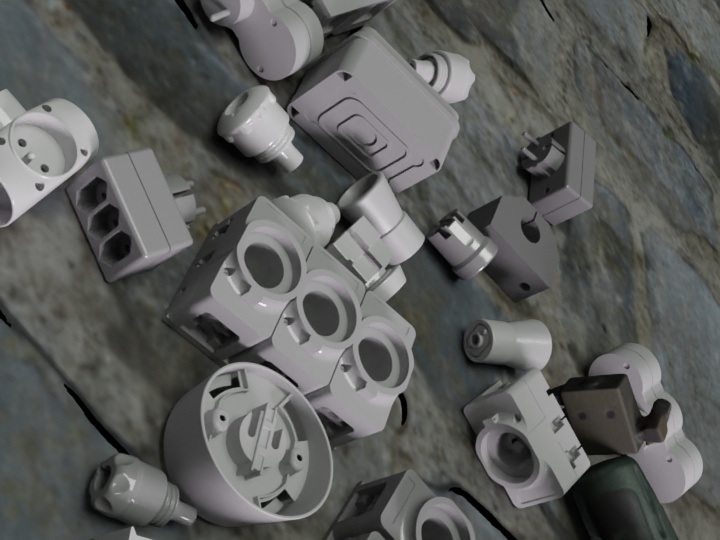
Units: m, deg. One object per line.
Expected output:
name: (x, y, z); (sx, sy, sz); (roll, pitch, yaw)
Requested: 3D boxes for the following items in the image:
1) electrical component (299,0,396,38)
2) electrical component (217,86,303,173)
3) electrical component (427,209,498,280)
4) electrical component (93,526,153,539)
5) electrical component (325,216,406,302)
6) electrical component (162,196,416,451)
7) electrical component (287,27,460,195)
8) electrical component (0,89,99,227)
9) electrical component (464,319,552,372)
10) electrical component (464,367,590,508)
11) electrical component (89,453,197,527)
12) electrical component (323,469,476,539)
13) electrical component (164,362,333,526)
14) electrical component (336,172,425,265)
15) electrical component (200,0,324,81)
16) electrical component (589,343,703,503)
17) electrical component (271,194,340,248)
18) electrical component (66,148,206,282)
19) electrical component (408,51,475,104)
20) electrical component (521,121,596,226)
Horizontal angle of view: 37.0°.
electrical component: (-0.057, -0.276, 0.848); (0.105, 0.060, 0.186); (-32, 93, -48)
electrical component: (-0.066, -0.095, 0.760); (0.062, 0.048, 0.048); (46, 44, -27)
electrical component: (0.082, -0.021, 0.870); (0.046, 0.040, 0.040); (46, 44, -10)
electrical component: (-0.119, 0.176, 0.572); (0.081, 0.042, 0.063); (26, 57, -32)
electrical component: (0.000, 0.000, 0.775); (0.055, 0.048, 0.066); (49, 43, -4)
electrical component: (-0.039, 0.035, 0.705); (0.150, 0.062, 0.089); (41, 46, -21)
electrical component: (0.012, -0.119, 0.823); (0.113, 0.078, 0.057); (41, 49, -21)
electrical component: (-0.203, -0.076, 0.616); (0.079, 0.044, 0.077); (50, 44, -12)
electrical component: (0.116, 0.059, 0.861); (0.065, 0.044, 0.044); (8, 64, -36)
electrical component: (0.126, 0.131, 0.826); (0.056, 0.050, 0.089); (-29, 91, -48)
electrical component: (-0.119, 0.128, 0.601); (0.061, 0.035, 0.035); (34, 49, -32)
electrical component: (0.053, 0.233, 0.695); (0.186, 0.060, 0.105); (51, 44, -13)
electrical component: (-0.065, 0.105, 0.642); (0.099, 0.064, 0.099); (21, 56, -36)
electrical component: (0.018, -0.036, 0.815); (0.065, 0.044, 0.044); (50, 43, -20)
electrical component: (-0.091, -0.200, 0.782); (0.138, 0.052, 0.074); (57, 43, -6)
electrical component: (0.240, 0.137, 0.933); (0.074, 0.052, 0.138); (-19, 83, -47)
electrical component: (-0.037, -0.033, 0.756); (0.062, 0.048, 0.048); (-27, 90, -54)
electrical component: (-0.128, -0.038, 0.666); (0.077, 0.047, 0.065); (-21, 86, -47)
electrical component: (0.065, -0.167, 0.924); (0.062, 0.043, 0.043); (3, 68, -42)
electrical component: (0.175, -0.099, 0.994); (0.076, 0.047, 0.083); (33, 50, -28)
